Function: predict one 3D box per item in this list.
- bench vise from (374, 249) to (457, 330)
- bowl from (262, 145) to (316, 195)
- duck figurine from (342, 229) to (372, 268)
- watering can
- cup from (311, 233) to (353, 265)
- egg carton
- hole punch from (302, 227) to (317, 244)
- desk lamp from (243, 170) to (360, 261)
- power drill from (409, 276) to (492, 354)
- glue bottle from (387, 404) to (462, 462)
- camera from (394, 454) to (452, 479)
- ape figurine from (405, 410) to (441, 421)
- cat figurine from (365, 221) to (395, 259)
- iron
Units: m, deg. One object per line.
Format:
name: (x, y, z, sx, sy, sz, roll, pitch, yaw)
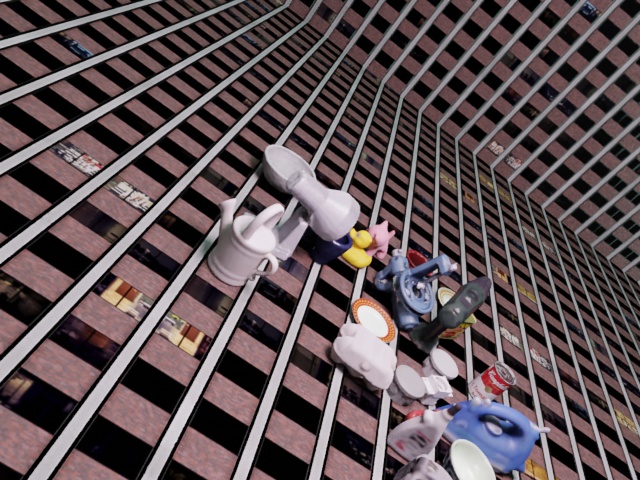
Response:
bench vise: (0.236, 0.090, 1.447, 0.122, 0.219, 0.207, -1, 49, -49)
bowl: (-0.096, -0.179, 1.568, 0.168, 0.074, 0.167, 29, 32, -20)
duck figurine: (0.105, 0.017, 1.528, 0.104, 0.086, 0.078, 45, 30, 8)
watering can: (-0.146, -0.008, 1.163, 0.173, 0.193, 0.101, 36, 30, -8)
cup: (0.013, 0.005, 1.429, 0.092, 0.094, 0.117, -1, 50, -50)
egg carton: (0.094, 0.250, 1.223, 0.150, 0.069, 0.107, 38, 30, -5)
hole punch: (0.005, -0.045, 1.490, 0.109, 0.091, 0.101, 14, 39, -39)
desk lamp: (-0.043, -0.054, 1.322, 0.204, 0.213, 0.117, 24, 34, -27)
power drill: (0.327, 0.186, 1.435, 0.075, 0.208, 0.230, 47, 30, 11)
glue bottle: (0.210, 0.362, 1.102, 0.078, 0.173, 0.037, 37, 30, -6)
camera: (0.197, 0.470, 1.017, 0.137, 0.100, 0.143, 45, 30, 7)
ape figurine: (0.222, 0.378, 1.176, 0.076, 0.092, 0.077, 3, 46, -47)
cat figurine: (0.163, -0.005, 1.591, 0.128, 0.117, 0.067, -4, 52, -51)
iron: (0.374, 0.407, 1.264, 0.259, 0.141, 0.118, 31, 31, -16)
